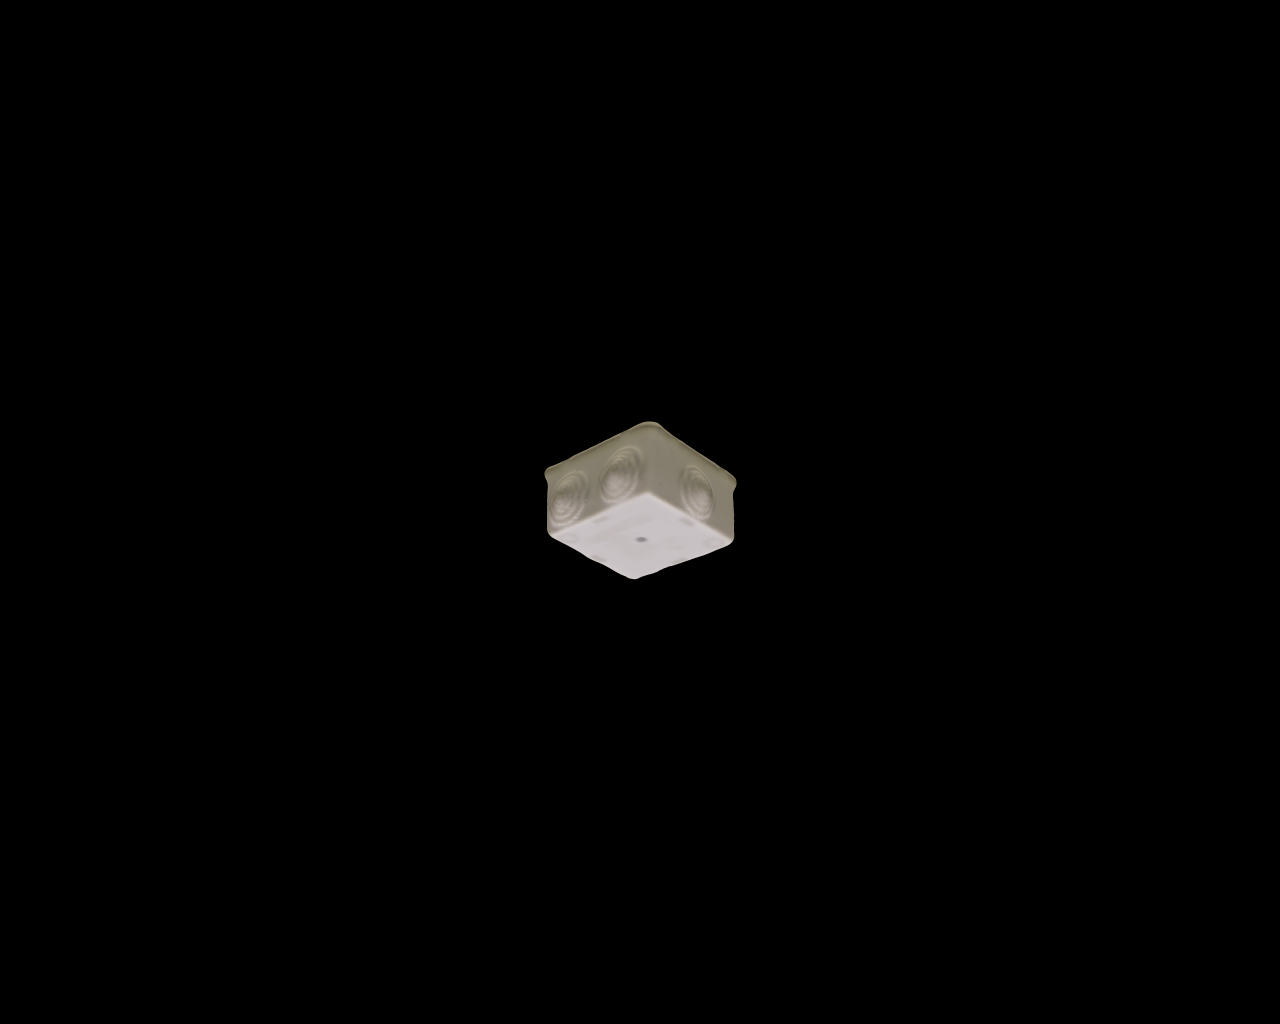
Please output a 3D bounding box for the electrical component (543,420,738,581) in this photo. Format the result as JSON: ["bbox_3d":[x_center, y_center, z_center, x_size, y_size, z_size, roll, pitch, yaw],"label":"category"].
[{"bbox_3d":[0.001,-0.003,0.650,0.099,0.048,0.099,-22,-36,34],"label":"electrical component"}]
